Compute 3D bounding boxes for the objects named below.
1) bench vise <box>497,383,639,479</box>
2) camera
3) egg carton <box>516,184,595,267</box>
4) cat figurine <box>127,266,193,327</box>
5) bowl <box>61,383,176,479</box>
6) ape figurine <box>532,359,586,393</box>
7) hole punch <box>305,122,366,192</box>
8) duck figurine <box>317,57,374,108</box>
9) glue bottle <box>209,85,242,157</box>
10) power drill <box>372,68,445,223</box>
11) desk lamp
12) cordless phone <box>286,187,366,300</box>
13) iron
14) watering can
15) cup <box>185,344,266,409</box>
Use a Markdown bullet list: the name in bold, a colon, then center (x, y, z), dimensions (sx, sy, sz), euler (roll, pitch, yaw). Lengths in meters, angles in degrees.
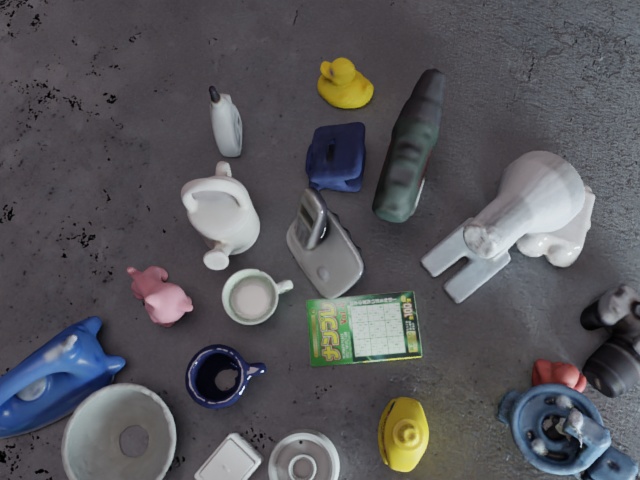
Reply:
- **bench vise**: center (0.361, 0.265, 0.771), dimensions (0.207, 0.220, 0.121), euler (16, 74, 7)
- **camera**: center (0.457, 0.159, 0.863), dimensions (0.137, 0.101, 0.143), euler (-39, 76, -10)
- **egg carton**: center (0.385, -0.034, 0.940), dimensions (0.107, 0.069, 0.150), euler (18, 74, 7)
- **cat figurine**: center (-0.253, 0.087, 0.896), dimensions (0.127, 0.118, 0.067), euler (41, 78, 13)
- **bowl**: center (-0.288, 0.301, 0.854), dimensions (0.167, 0.075, 0.167), euler (0, 73, 2)
- **ape figurine**: center (0.359, 0.207, 0.856), dimensions (0.077, 0.092, 0.076), euler (42, 79, 13)
- **hole punch**: center (0.027, -0.141, 0.971), dimensions (0.101, 0.091, 0.109), euler (6, 73, 4)
- **duck figurine**: center (0.045, -0.286, 1.018), dimensions (0.104, 0.086, 0.077), euler (20, 75, 8)
- **glue bottle**: center (-0.161, -0.207, 0.954), dimensions (0.037, 0.173, 0.078), euler (1, 73, 2)
- **power drill**: center (0.136, -0.124, 0.902), dimensions (0.075, 0.208, 0.230), euler (17, 74, 7)
- **desk lamp**: center (0.271, -0.016, 0.863), dimensions (0.203, 0.213, 0.118), euler (-39, 76, -10)
- **cordless phone**: center (0.008, 0.003, 0.879), dimensions (0.094, 0.185, 0.147), euler (-35, 75, -8)
- **iron**: center (-0.433, 0.218, 0.848), dimensions (0.258, 0.141, 0.118), euler (-35, 75, -9)
- **watering can**: center (-0.153, -0.042, 0.892), dimensions (0.101, 0.194, 0.173), euler (-22, 74, -5)
- **cup**: center (-0.135, 0.206, 0.868), dimensions (0.118, 0.095, 0.091), euler (-11, 73, -2)
